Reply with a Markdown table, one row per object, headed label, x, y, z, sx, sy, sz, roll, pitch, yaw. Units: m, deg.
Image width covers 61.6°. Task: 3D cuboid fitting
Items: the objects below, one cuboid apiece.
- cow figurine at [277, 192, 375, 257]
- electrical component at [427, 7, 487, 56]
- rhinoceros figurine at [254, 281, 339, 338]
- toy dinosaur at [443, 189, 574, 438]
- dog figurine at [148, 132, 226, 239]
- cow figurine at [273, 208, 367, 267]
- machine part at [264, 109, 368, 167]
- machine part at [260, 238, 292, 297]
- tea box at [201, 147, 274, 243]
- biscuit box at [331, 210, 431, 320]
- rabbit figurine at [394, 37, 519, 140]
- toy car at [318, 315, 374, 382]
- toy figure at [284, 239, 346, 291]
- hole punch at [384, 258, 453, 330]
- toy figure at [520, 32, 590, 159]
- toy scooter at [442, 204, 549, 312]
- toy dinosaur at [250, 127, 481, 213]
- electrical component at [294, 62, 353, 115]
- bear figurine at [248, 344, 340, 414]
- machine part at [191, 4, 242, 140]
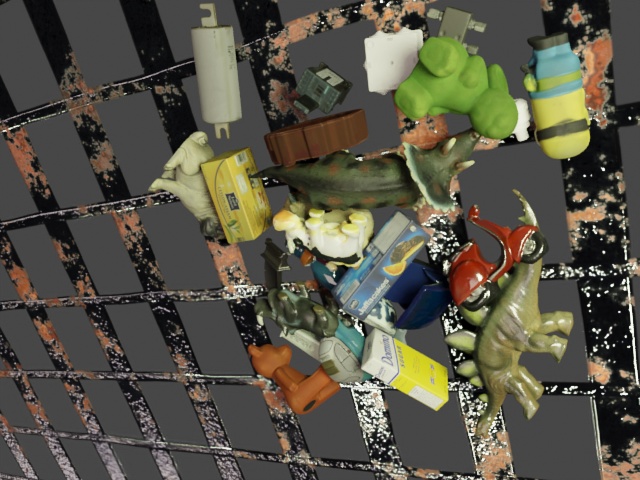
| label | x | y | z | sx | sy | sz | roll | pitch | yaw |
| --- | --- | --- | --- | --- | --- | --- | --- | --- | --- |
| cow figurine | 0.007 | -0.036 | 1.031 | 0.195 | 0.085 | 0.127 | 5 | 114 | 20 |
| electrical component | 0.207 | -0.325 | 0.835 | 0.094 | 0.021 | 0.063 | 23 | 122 | 13 |
| rhinoceros figurine | -0.048 | 0.147 | 1.101 | 0.191 | 0.073 | 0.111 | 11 | 121 | 26 |
| toy dinosaur | 0.337 | 0.151 | 0.958 | 0.199 | 0.105 | 0.470 | 20 | 110 | 20 |
| dog figurine | -0.227 | -0.108 | 1.110 | 0.190 | 0.121 | 0.172 | 37 | 128 | -12 |
| cow figurine | -0.002 | -0.004 | 0.969 | 0.168 | 0.068 | 0.098 | 9 | 123 | 15 |
| machine part | -0.004 | -0.176 | 0.918 | 0.180 | 0.179 | 0.056 | -7 | 108 | 28 |
| machine part | -0.096 | 0.070 | 1.146 | 0.084 | 0.039 | 0.138 | 35 | 133 | 36 |
| tea box | -0.162 | -0.090 | 1.076 | 0.068 | 0.098 | 0.169 | -6 | 109 | 27 |
| biscuit box | 0.109 | 0.047 | 0.976 | 0.062 | 0.059 | 0.202 | 34 | 98 | -31 |
| rabbit figurine | 0.220 | -0.209 | 0.803 | 0.170 | 0.159 | 0.121 | 43 | 125 | 13 |
| toy car | 0.052 | 0.241 | 1.123 | 0.161 | 0.103 | 0.109 | 52 | 136 | -5 |
| toy figure | -0.007 | 0.045 | 1.094 | 0.154 | 0.058 | 0.064 | 43 | 117 | 6 |
| hole punch | 0.194 | 0.109 | 0.992 | 0.116 | 0.092 | 0.142 | 16 | 120 | -19 |
| toy figure | 0.345 | -0.207 | 0.787 | 0.082 | 0.089 | 0.180 | -2 | 115 | 32 |
| toy scooter | 0.268 | 0.022 | 0.890 | 0.184 | 0.075 | 0.135 | -48 | 70 | 22 |
| toy dinosaur | 0.063 | -0.098 | 0.882 | 0.405 | 0.192 | 0.131 | -5 | 93 | 7 |
| electrical component | -0.001 | -0.253 | 0.909 | 0.075 | 0.119 | 0.047 | 38 | 125 | 6 |
| bear figurine | -0.065 | 0.293 | 1.222 | 0.196 | 0.132 | 0.120 | 46 | 167 | 34 |
| machine part | -0.190 | -0.306 | 0.997 | 0.079 | 0.079 | 0.242 | 8 | 116 | 21 |
